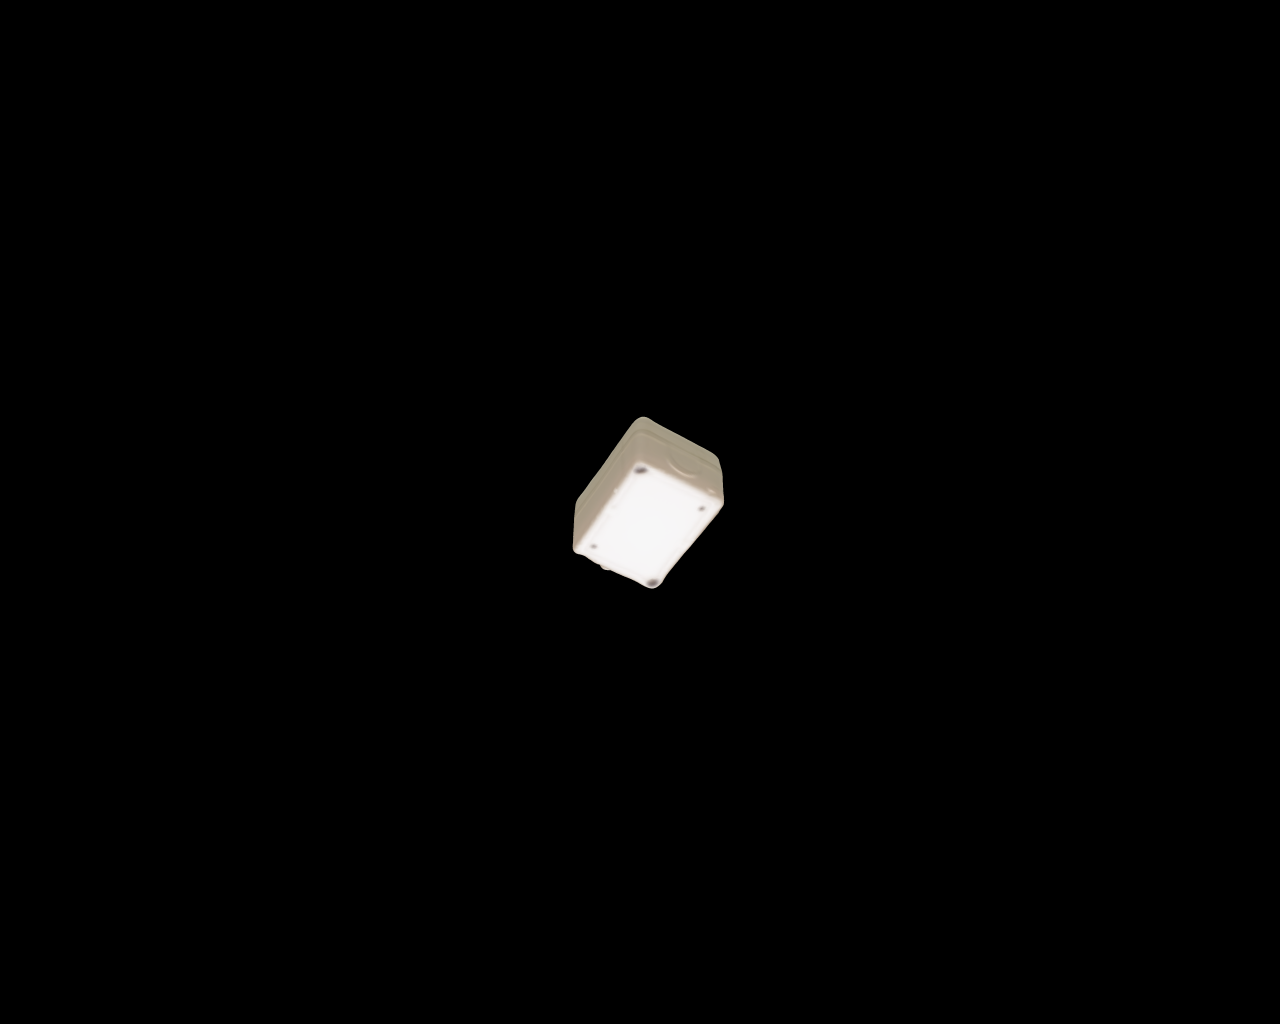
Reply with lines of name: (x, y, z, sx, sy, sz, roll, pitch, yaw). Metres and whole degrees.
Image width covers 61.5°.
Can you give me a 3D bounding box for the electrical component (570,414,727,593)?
electrical component: (0.001, -0.003, 0.650, 0.062, 0.096, 0.061, 27, 32, -18)
